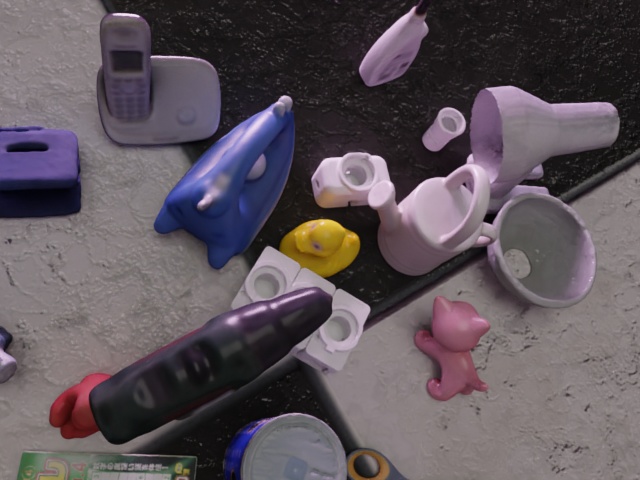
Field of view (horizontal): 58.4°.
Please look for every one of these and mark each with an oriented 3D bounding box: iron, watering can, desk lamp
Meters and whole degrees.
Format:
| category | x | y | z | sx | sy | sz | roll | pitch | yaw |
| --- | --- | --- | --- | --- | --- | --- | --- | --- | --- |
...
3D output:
| category | x | y | z | sx | sy | sz | roll | pitch | yaw |
| --- | --- | --- | --- | --- | --- | --- | --- | --- | --- |
| iron | -0.088 | -0.100 | 0.697 | 0.119 | 0.141 | 0.258 | 33 | 66 | -4 |
| watering can | 0.145 | -0.027 | 0.717 | 0.173 | 0.193 | 0.101 | -7 | 74 | -19 |
| desk lamp | 0.279 | -0.121 | 0.781 | 0.204 | 0.213 | 0.118 | -2 | 72 | -18 |

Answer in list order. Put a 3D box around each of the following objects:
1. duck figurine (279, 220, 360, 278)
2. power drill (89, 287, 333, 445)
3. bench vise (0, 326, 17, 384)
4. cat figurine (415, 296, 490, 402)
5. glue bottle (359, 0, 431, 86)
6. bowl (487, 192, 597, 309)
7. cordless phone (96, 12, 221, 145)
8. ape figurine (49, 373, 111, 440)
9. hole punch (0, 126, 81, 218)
| category | x | y | z | sx | sy | sz | roll | pitch | yaw |
| --- | --- | --- | --- | --- | --- | --- | --- | --- | --- |
| duck figurine | 0.007 | 0.003 | 0.723 | 0.105 | 0.086 | 0.077 | -4 | 73 | -18 |
| power drill | -0.110 | 0.125 | 0.577 | 0.230 | 0.208 | 0.075 | -26 | 81 | -23 |
| bench vise | -0.372 | 0.052 | 0.513 | 0.208 | 0.219 | 0.121 | 15 | 68 | -12 |
| cat figurine | 0.173 | 0.132 | 0.714 | 0.067 | 0.117 | 0.128 | -12 | 76 | -21 |
| glue bottle | 0.117 | -0.284 | 0.807 | 0.078 | 0.173 | 0.037 | -24 | 80 | -23 |
| bowl | 0.302 | 0.022 | 0.815 | 0.168 | 0.074 | 0.167 | 6 | 70 | -16 |
| cordless phone | -0.187 | -0.191 | 0.673 | 0.148 | 0.185 | 0.094 | -10 | 75 | -20 |
| ape figurine | -0.233 | 0.173 | 0.586 | 0.078 | 0.092 | 0.076 | 30 | 66 | -6 |
| hole punch | -0.329 | -0.085 | 0.644 | 0.109 | 0.091 | 0.101 | -5 | 73 | -19 |
